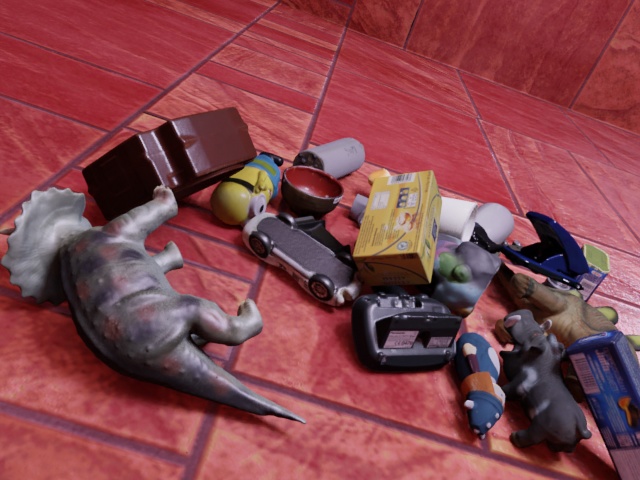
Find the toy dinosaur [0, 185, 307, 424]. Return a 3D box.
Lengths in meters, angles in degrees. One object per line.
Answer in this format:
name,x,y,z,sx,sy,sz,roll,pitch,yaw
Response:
toy dinosaur,-0.199,0.069,0.576,0.192,0.131,0.405,-25,56,-35

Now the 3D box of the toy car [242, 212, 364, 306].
toy car,-0.026,0.026,0.790,0.202,0.056,0.073,34,51,19

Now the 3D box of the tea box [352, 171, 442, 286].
tea box,0.116,-0.018,0.777,0.098,0.068,0.170,-4,45,27

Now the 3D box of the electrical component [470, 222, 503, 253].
electrical component,0.270,0.003,0.990,0.048,0.074,0.119,-4,43,-37

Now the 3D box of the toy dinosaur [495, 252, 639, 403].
toy dinosaur,0.376,0.126,0.842,0.198,0.105,0.472,12,27,-28

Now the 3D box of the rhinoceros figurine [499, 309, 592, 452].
rhinoceros figurine,0.277,0.176,0.691,0.073,0.112,0.190,11,40,-12

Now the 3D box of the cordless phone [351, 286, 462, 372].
cordless phone,0.096,0.098,0.754,0.146,0.088,0.184,4,23,-24

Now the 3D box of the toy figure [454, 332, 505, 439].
toy figure,0.203,0.180,0.684,0.064,0.058,0.154,35,27,-13

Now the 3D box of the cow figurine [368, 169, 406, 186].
cow figurine,0.160,-0.072,1.035,0.068,0.098,0.168,-31,44,-16

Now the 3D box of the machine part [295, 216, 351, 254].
machine part,-0.002,-0.003,0.867,0.084,0.039,0.139,-1,29,-40

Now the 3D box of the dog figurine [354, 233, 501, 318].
dog figurine,0.158,0.025,0.841,0.219,0.108,0.191,29,6,16

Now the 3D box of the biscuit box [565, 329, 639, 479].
biscuit box,0.365,0.211,0.636,0.063,0.059,0.202,-8,75,-50

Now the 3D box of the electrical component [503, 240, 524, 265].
electrical component,0.402,0.031,1.076,0.063,0.021,0.094,5,35,-24

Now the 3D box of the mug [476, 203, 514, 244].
mug,0.315,-0.024,1.056,0.110,0.080,0.107,36,42,14

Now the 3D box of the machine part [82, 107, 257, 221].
machine part,-0.206,-0.104,0.757,0.201,0.201,0.087,-36,103,-54

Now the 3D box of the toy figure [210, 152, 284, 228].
toy figure,-0.118,-0.086,0.895,0.089,0.082,0.180,5,37,10

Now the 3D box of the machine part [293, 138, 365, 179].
machine part,0.021,-0.158,1.090,0.079,0.079,0.243,34,33,20

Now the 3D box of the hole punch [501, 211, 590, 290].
hole punch,0.385,0.015,0.898,0.116,0.092,0.142,26,8,-6
